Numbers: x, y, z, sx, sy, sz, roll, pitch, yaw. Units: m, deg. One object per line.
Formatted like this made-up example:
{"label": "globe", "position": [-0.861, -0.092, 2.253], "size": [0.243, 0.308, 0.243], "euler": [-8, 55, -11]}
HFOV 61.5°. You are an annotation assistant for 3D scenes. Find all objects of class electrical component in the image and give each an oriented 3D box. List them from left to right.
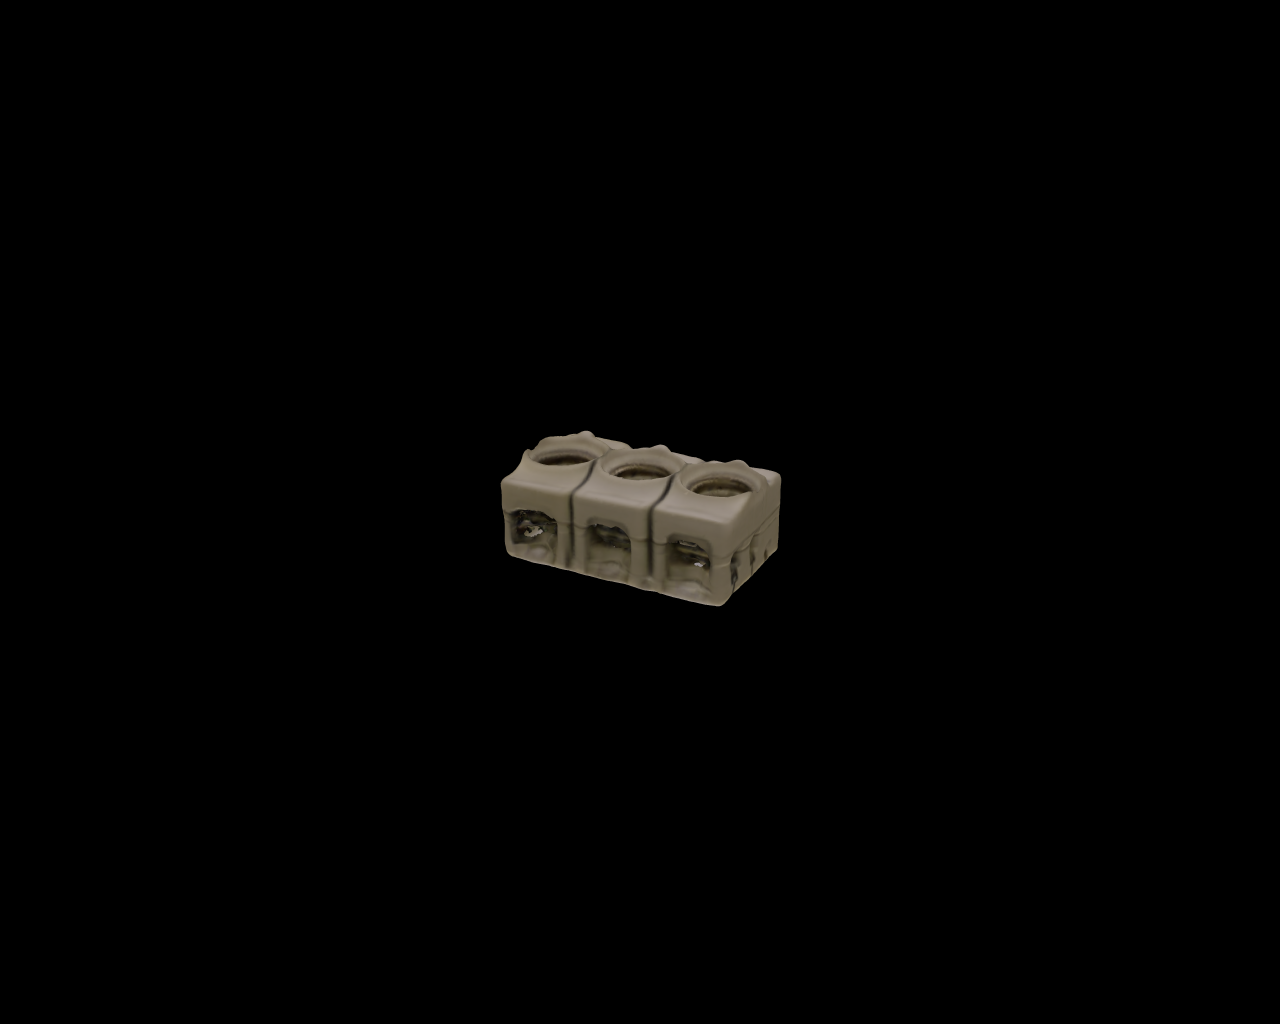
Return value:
{"label": "electrical component", "position": [0.001, -0.003, 0.650], "size": [0.150, 0.061, 0.090], "euler": [12, 28, 25]}
